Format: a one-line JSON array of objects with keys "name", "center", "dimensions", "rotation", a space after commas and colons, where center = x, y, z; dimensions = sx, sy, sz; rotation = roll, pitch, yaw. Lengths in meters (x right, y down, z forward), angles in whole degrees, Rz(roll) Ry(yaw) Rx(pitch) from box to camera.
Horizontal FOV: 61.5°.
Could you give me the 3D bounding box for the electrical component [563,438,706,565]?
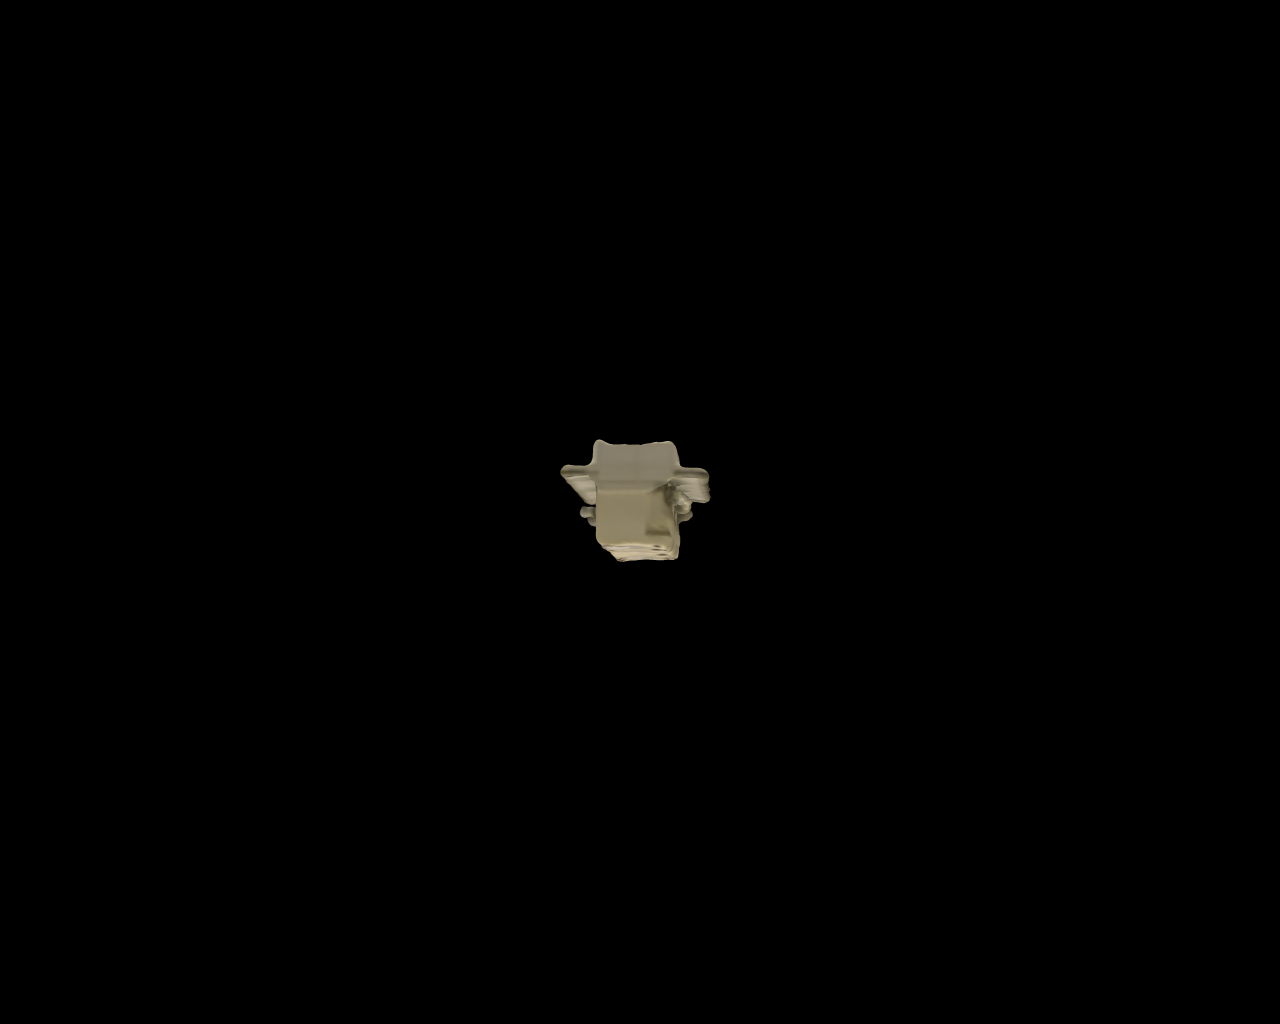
[{"name": "electrical component", "center": [0.001, -0.003, 0.650], "dimensions": [0.079, 0.063, 0.121], "rotation": [0, -7, 4]}]
